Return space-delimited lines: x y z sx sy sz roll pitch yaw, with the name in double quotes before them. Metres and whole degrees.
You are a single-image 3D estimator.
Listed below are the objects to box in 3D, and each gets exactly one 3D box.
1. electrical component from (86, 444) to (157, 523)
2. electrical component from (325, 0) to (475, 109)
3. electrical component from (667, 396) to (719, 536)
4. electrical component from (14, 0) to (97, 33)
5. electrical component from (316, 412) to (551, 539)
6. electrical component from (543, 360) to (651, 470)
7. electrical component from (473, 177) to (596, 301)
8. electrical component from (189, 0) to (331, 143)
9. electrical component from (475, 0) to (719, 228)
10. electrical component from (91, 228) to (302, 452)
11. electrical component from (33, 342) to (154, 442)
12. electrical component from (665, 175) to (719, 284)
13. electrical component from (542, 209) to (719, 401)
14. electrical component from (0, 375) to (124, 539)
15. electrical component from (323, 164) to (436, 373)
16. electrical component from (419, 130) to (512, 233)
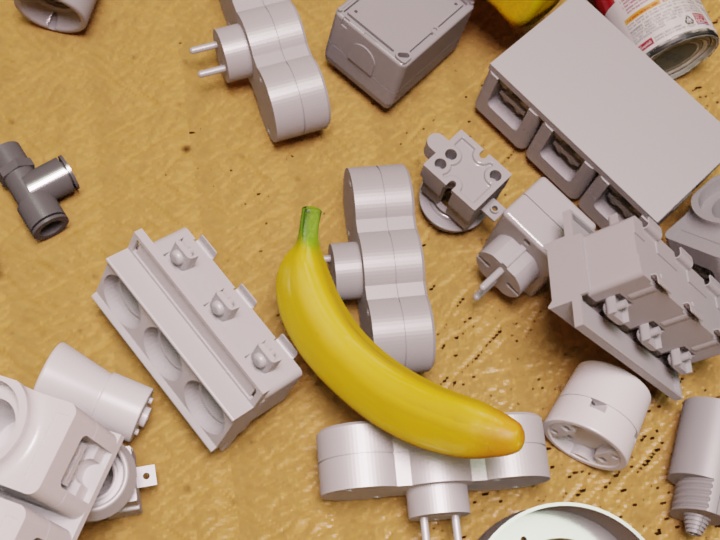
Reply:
"electrical component" -0.151 0.121 0.615 0.066 0.055 0.048 -8 71 -10
"electrical component" 0.030 -0.167 0.745 0.062 0.061 0.096 41 63 9
"electrical component" 0.214 0.124 0.664 0.043 0.043 0.081 19 69 0
"electrical component" -0.203 -0.193 0.727 0.055 0.055 0.047 12 72 -2
"electrical component" 0.045 0.128 0.638 0.138 0.052 0.073 -2 70 -8
"electrical component" 0.148 0.089 0.664 0.055 0.055 0.047 30 65 5
"electrical component" 0.101 -0.009 0.688 0.077 0.065 0.047 -42 79 -18
"electrical component" -0.077 -0.149 0.726 0.074 0.052 0.138 -17 73 -13
"electrical component" 0.164 -0.098 0.731 0.089 0.061 0.150 -41 79 -19
"electrical component" -0.097 0.038 0.647 0.063 0.078 0.121 -31 75 -39
"electrical component" -0.157 0.075 0.640 0.065 0.044 0.044 23 69 -3
"electrical component" 0.279 -0.008 0.667 0.089 0.061 0.150 -38 37 -18
"electrical component" 0.171 0.019 0.649 0.121 0.063 0.078 33 46 -40
"electrical component" -0.238 0.103 0.574 0.186 0.060 0.105 13 67 22
"electrical component" 0.000 0.000 0.680 0.074 0.052 0.138 -5 70 -9
"electrical component" 0.065 -0.054 0.706 0.066 0.055 0.048 43 71 10
